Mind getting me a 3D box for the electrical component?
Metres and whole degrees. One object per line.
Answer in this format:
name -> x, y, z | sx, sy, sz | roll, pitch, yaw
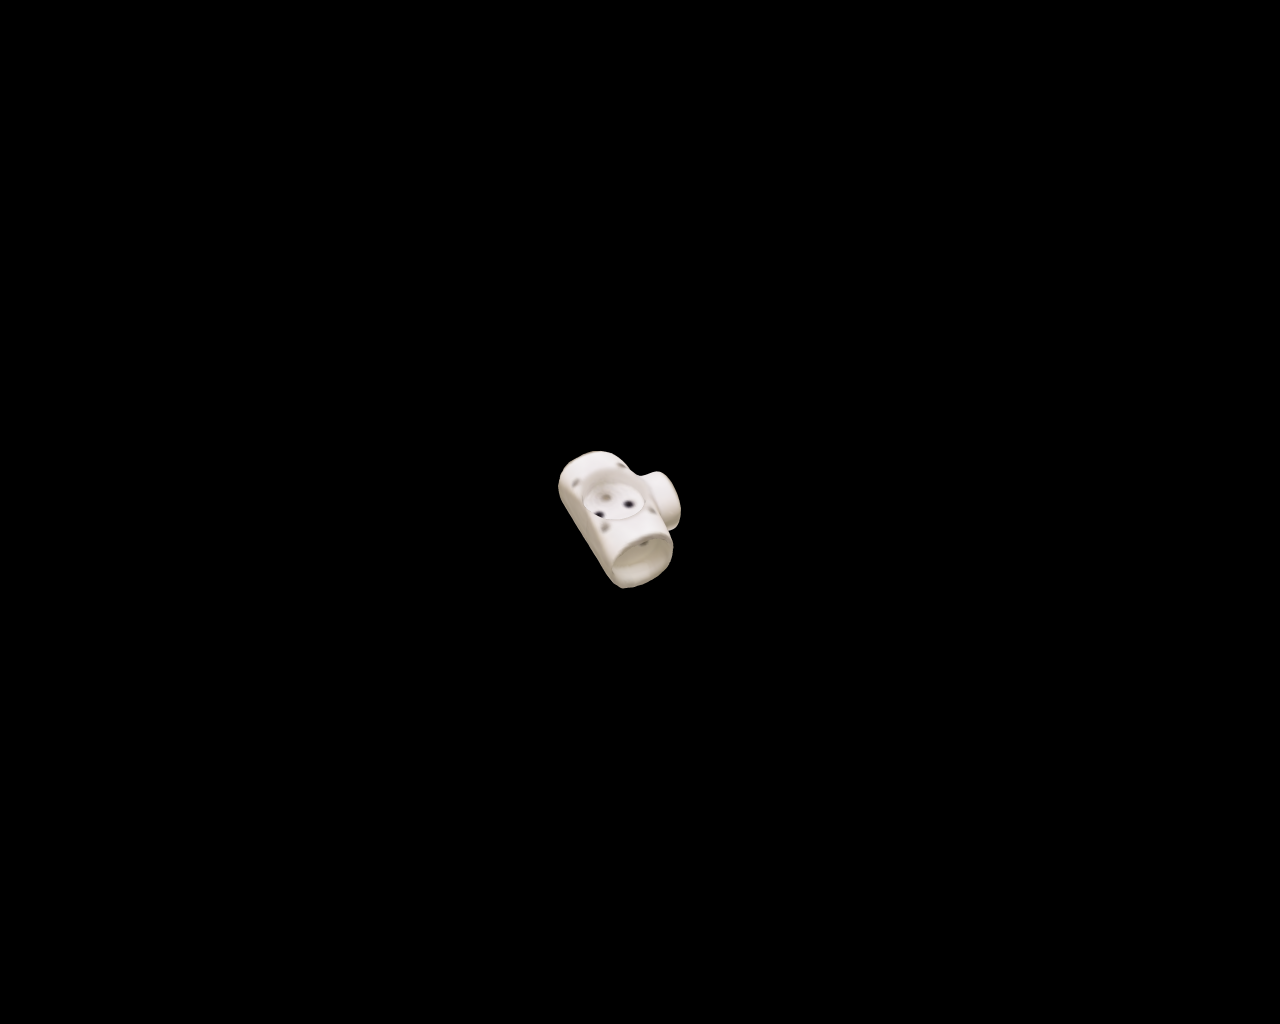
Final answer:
electrical component -> 0.001, -0.003, 0.650 | 0.079, 0.044, 0.077 | -20, 50, -17
